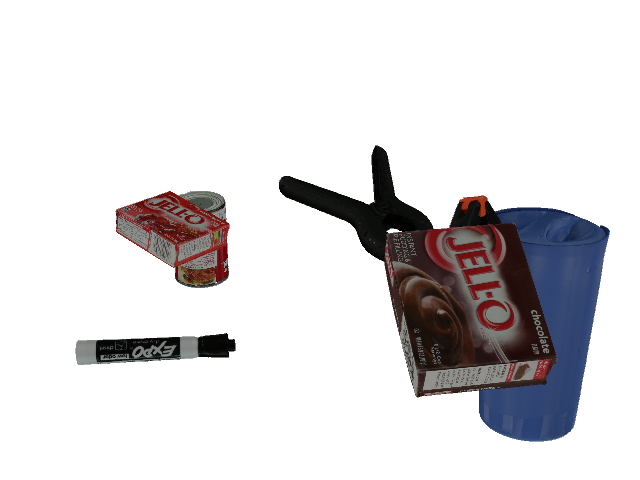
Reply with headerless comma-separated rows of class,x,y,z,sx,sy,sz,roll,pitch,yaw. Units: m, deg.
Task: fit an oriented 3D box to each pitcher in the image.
pitcher,0.226,0.093,1.165,0.149,0.243,0.145,6,19,11

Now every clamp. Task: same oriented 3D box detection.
clamp,0.059,-0.029,1.266,0.164,0.036,0.210,-16,51,-29
clamp,0.139,0.049,0.954,0.120,0.171,0.039,-20,6,-41

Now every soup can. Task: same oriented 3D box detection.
soup can,-0.149,-0.002,1.313,0.068,0.102,0.068,0,26,0

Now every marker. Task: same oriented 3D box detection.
marker,-0.126,0.083,0.819,0.121,0.020,0.020,-3,0,-2

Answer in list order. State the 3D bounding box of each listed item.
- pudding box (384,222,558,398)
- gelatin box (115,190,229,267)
pudding box,0.095,0.043,0.697,0.090,0.113,0.039,-6,-36,-5
gelatin box,-0.147,-0.013,1.057,0.089,0.030,0.073,29,34,31
